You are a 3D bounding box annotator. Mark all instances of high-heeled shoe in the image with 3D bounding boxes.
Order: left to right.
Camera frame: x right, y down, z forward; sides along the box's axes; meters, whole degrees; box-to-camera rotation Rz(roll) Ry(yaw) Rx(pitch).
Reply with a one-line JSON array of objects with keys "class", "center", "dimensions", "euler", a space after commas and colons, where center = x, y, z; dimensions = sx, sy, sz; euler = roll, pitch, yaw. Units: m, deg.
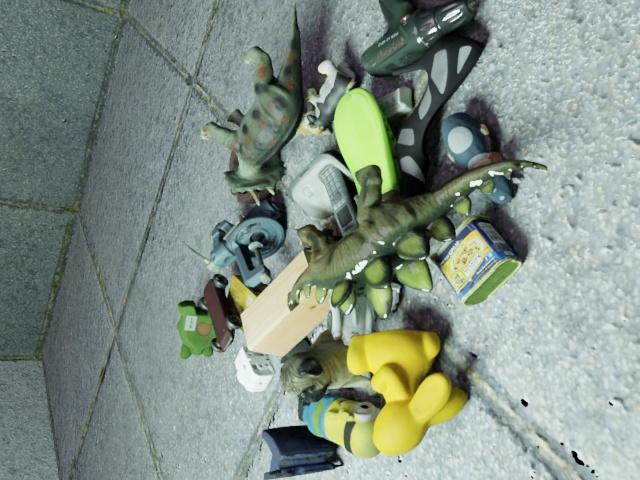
[{"class": "high-heeled shoe", "center": [0.191, -0.183, 0.836], "dimensions": [0.145, 0.086, 0.248], "euler": [-6, 99, 22]}]

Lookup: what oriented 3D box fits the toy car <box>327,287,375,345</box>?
[{"class": "toy car", "center": [0.048, 0.089, 0.914], "dimensions": [0.056, 0.073, 0.202], "euler": [113, 160, -44]}]

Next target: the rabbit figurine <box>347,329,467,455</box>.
[{"class": "rabbit figurine", "center": [0.128, 0.225, 0.785], "dimensions": [0.162, 0.121, 0.173], "euler": [-9, 55, 30]}]

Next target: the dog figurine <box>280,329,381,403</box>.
[{"class": "dog figurine", "center": [-0.003, 0.199, 0.902], "dimensions": [0.172, 0.190, 0.121], "euler": [-2, 82, 55]}]

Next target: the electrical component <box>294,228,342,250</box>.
[{"class": "electrical component", "center": [-0.001, -0.003, 1.018], "dimensions": [0.078, 0.102, 0.045], "euler": [-5, 86, 30]}]

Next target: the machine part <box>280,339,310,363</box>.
[{"class": "machine part", "center": [-0.042, 0.230, 1.077], "dimensions": [0.139, 0.039, 0.084], "euler": [37, 105, 52]}]

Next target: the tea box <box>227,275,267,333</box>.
[{"class": "tea box", "center": [-0.145, 0.153, 1.200], "dimensions": [0.170, 0.068, 0.098], "euler": [35, 112, 52]}]

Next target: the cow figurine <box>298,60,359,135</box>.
[{"class": "cow figurine", "center": [0.015, -0.263, 1.065], "dimensions": [0.167, 0.068, 0.098], "euler": [-57, 49, 32]}]

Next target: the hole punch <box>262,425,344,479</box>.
[{"class": "hole punch", "center": [-0.041, 0.383, 0.977], "dimensions": [0.116, 0.142, 0.092], "euler": [140, 131, -57]}]

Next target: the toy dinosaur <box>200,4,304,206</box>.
[{"class": "toy dinosaur", "center": [-0.102, -0.241, 1.076], "dimensions": [0.192, 0.131, 0.404], "euler": [43, 123, 9]}]

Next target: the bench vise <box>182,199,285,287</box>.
[{"class": "bench vise", "center": [-0.162, 0.025, 1.170], "dimensions": [0.224, 0.128, 0.241], "euler": [-33, 42, 5]}]

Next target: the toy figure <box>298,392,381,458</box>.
[{"class": "toy figure", "center": [0.039, 0.311, 0.919], "dimensions": [0.180, 0.082, 0.089], "euler": [-6, 99, 45]}]

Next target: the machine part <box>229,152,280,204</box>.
[{"class": "machine part", "center": [-0.155, -0.172, 1.284], "dimensions": [0.179, 0.056, 0.179], "euler": [-11, 76, 51]}]

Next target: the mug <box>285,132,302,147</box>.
[{"class": "mug", "center": [-0.081, -0.260, 1.187], "dimensions": [0.107, 0.080, 0.109], "euler": [-14, 70, 40]}]

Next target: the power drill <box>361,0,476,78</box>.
[{"class": "power drill", "center": [0.153, -0.394, 0.900], "dimensions": [0.232, 0.086, 0.207], "euler": [-29, 69, 51]}]

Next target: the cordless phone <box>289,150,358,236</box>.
[{"class": "cordless phone", "center": [0.024, -0.059, 1.004], "dimensions": [0.146, 0.088, 0.184], "euler": [-39, 58, 43]}]

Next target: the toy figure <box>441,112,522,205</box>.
[{"class": "toy figure", "center": [0.224, -0.114, 0.765], "dimensions": [0.064, 0.058, 0.154], "euler": [110, 145, -51]}]

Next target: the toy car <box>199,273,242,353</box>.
[{"class": "toy car", "center": [-0.219, 0.162, 1.199], "dimensions": [0.089, 0.053, 0.202], "euler": [-55, 39, 19]}]

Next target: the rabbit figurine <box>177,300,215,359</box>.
[{"class": "rabbit figurine", "center": [-0.314, 0.229, 1.406], "dimensions": [0.170, 0.121, 0.159], "euler": [-174, 84, -72]}]

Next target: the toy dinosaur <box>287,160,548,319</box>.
[{"class": "toy dinosaur", "center": [0.099, -0.004, 0.788], "dimensions": [0.471, 0.105, 0.199], "euler": [-42, 45, 31]}]
